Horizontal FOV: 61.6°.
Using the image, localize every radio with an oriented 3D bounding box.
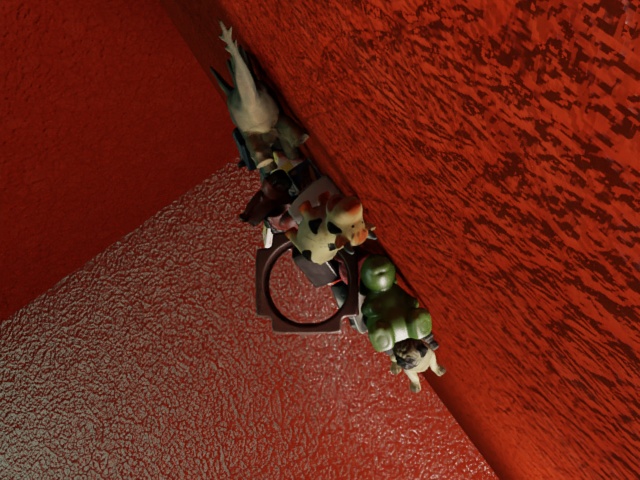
[{"bbox_3d":[-0.003,-0.004,1.310,0.131,0.073,0.230,55,-155,-35],"label":"radio"}]

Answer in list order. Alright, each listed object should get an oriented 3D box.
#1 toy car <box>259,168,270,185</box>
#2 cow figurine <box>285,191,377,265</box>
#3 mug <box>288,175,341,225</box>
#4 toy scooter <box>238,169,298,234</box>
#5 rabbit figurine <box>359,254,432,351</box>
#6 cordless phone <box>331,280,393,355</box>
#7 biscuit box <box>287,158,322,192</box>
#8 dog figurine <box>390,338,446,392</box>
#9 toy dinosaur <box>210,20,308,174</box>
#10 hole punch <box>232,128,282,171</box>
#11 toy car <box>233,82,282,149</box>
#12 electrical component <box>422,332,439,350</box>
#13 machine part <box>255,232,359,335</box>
[{"bbox_3d":[-0.123,-0.186,1.476,0.109,0.103,0.162,2,-138,-40],"label":"toy car"},{"bbox_3d":[0.019,-0.016,0.940,0.127,0.085,0.195,53,149,10],"label":"cow figurine"},{"bbox_3d":[-0.013,-0.075,1.078,0.110,0.107,0.080,50,174,42],"label":"mug"},{"bbox_3d":[-0.098,-0.062,1.149,0.075,0.135,0.183,52,179,35],"label":"toy scooter"},{"bbox_3d":[0.131,0.100,1.034,0.159,0.121,0.170,-102,-4,-77],"label":"rabbit figurine"},{"bbox_3d":[0.108,0.173,1.242,0.184,0.089,0.146,54,167,51],"label":"cordless phone"},{"bbox_3d":[0.011,-0.077,1.159,0.202,0.059,0.063,54,178,6],"label":"biscuit box"},{"bbox_3d":[0.208,0.252,1.293,0.173,0.121,0.190,38,165,44],"label":"dog figurine"},{"bbox_3d":[-0.116,-0.232,0.955,0.198,0.105,0.471,58,174,0],"label":"toy dinosaur"},{"bbox_3d":[-0.147,-0.235,1.357,0.092,0.142,0.115,47,162,47],"label":"hole punch"},{"bbox_3d":[-0.139,-0.293,1.223,0.202,0.053,0.089,53,-178,-1],"label":"toy car"},{"bbox_3d":[0.234,0.206,1.212,0.094,0.021,0.063,53,178,16],"label":"electrical component"},{"bbox_3d":[-0.024,0.086,1.069,0.087,0.201,0.201,62,-153,-83],"label":"machine part"}]
